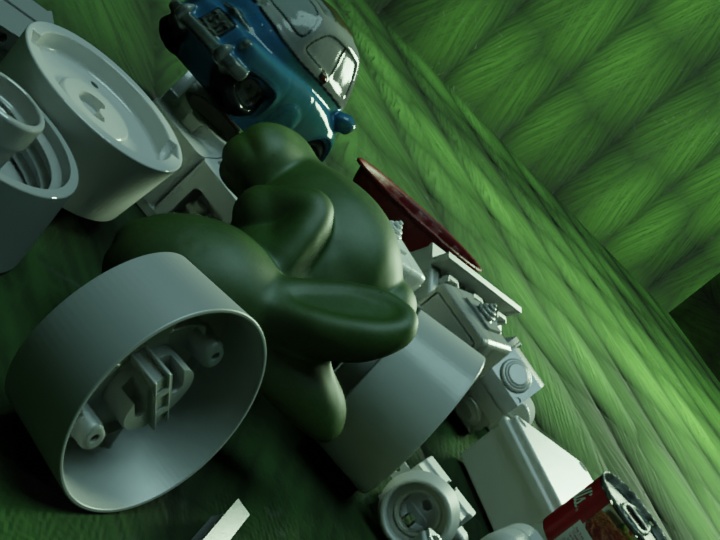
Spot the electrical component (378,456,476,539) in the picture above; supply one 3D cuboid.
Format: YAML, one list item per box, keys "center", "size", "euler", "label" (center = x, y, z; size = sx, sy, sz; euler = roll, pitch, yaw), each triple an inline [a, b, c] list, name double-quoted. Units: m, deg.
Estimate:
- center: [0.037, 0.141, 0.636]
  size: [0.066, 0.048, 0.055]
  euler: [52, 8, 11]
  label: "electrical component"

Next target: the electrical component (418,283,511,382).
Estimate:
- center: [0.064, 0.056, 0.821]
  size: [0.061, 0.096, 0.061]
  euler: [56, 18, 27]
  label: "electrical component"

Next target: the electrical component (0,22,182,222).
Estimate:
- center: [-0.158, -0.075, 0.589]
  size: [0.108, 0.060, 0.108]
  euler: [44, 16, -16]
  label: "electrical component"

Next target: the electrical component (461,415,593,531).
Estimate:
- center: [0.141, 0.180, 0.806]
  size: [0.109, 0.056, 0.108]
  euler: [37, 19, -37]
  label: "electrical component"

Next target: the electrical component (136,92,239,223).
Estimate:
- center: [-0.085, -0.039, 0.704]
  size: [0.150, 0.062, 0.089]
  euler: [51, 15, 7]
  label: "electrical component"

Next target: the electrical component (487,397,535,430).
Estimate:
- center: [0.136, 0.125, 0.958]
  size: [0.040, 0.040, 0.078]
  euler: [51, 15, 9]
  label: "electrical component"

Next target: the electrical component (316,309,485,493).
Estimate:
- center: [0.015, 0.071, 0.635]
  size: [0.060, 0.108, 0.108]
  euler: [43, 15, 1]
  label: "electrical component"

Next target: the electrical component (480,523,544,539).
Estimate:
- center: [0.098, 0.202, 0.635]
  size: [0.095, 0.054, 0.059]
  euler: [54, 16, 20]
  label: "electrical component"

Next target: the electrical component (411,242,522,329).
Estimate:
- center: [0.081, 0.034, 0.974]
  size: [0.121, 0.079, 0.063]
  euler: [34, 48, -42]
  label: "electrical component"

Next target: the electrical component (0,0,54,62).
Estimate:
- center: [-0.210, -0.135, 0.631]
  size: [0.081, 0.042, 0.063]
  euler: [34, 24, -41]
  label: "electrical component"

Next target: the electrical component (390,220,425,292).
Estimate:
- center: [0.000, 0.000, 0.778]
  size: [0.061, 0.096, 0.061]
  euler: [30, 23, -50]
  label: "electrical component"

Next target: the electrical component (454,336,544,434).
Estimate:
- center: [0.106, 0.094, 0.882]
  size: [0.051, 0.080, 0.080]
  euler: [56, 16, 6]
  label: "electrical component"

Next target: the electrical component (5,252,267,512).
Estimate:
- center: [-0.088, 0.043, 0.430]
  size: [0.064, 0.099, 0.099]
  euler: [47, 14, 17]
  label: "electrical component"

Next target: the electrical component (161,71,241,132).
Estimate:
- center: [-0.123, -0.121, 0.822]
  size: [0.055, 0.050, 0.089]
  euler: [46, 16, -14]
  label: "electrical component"

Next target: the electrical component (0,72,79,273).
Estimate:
- center: [-0.178, -0.058, 0.488]
  size: [0.108, 0.060, 0.108]
  euler: [44, 16, -16]
  label: "electrical component"

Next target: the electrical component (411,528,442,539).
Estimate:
- center: [0.032, 0.175, 0.503]
  size: [0.062, 0.061, 0.096]
  euler: [43, 16, -19]
  label: "electrical component"
